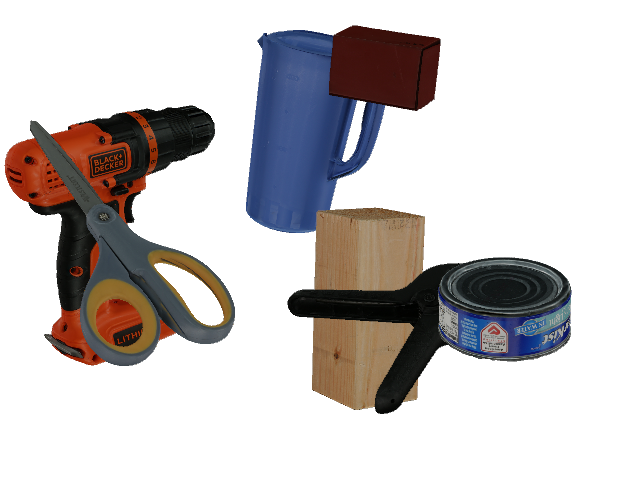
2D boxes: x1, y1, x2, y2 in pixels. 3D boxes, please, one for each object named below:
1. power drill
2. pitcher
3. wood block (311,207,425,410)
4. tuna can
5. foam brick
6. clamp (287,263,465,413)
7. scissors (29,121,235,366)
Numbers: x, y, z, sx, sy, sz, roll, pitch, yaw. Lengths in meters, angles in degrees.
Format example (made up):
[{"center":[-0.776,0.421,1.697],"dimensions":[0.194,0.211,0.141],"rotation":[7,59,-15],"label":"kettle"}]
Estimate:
[{"center":[-0.156,-0.008,0.848],"dimensions":[0.184,0.188,0.057],"rotation":[-20,27,-40],"label":"power drill"},{"center":[-0.016,-0.134,1.337],"dimensions":[0.144,0.243,0.149],"rotation":[4,22,-15],"label":"pitcher"},{"center":[0.051,0.071,1.186],"dimensions":[0.090,0.206,0.091],"rotation":[-4,11,-34],"label":"wood block"},{"center":[0.119,0.043,0.690],"dimensions":[0.086,0.034,0.086],"rotation":[-3,24,1],"label":"tuna can"},{"center":[0.052,-0.141,0.867],"dimensions":[0.078,0.051,0.052],"rotation":[13,24,20],"label":"foam brick"},{"center":[0.095,0.071,0.928],"dimensions":[0.209,0.036,0.165],"rotation":[-15,38,-16],"label":"clamp"},{"center":[-0.139,0.003,0.638],"dimensions":[0.202,0.016,0.096],"rotation":[37,50,18],"label":"scissors"}]
